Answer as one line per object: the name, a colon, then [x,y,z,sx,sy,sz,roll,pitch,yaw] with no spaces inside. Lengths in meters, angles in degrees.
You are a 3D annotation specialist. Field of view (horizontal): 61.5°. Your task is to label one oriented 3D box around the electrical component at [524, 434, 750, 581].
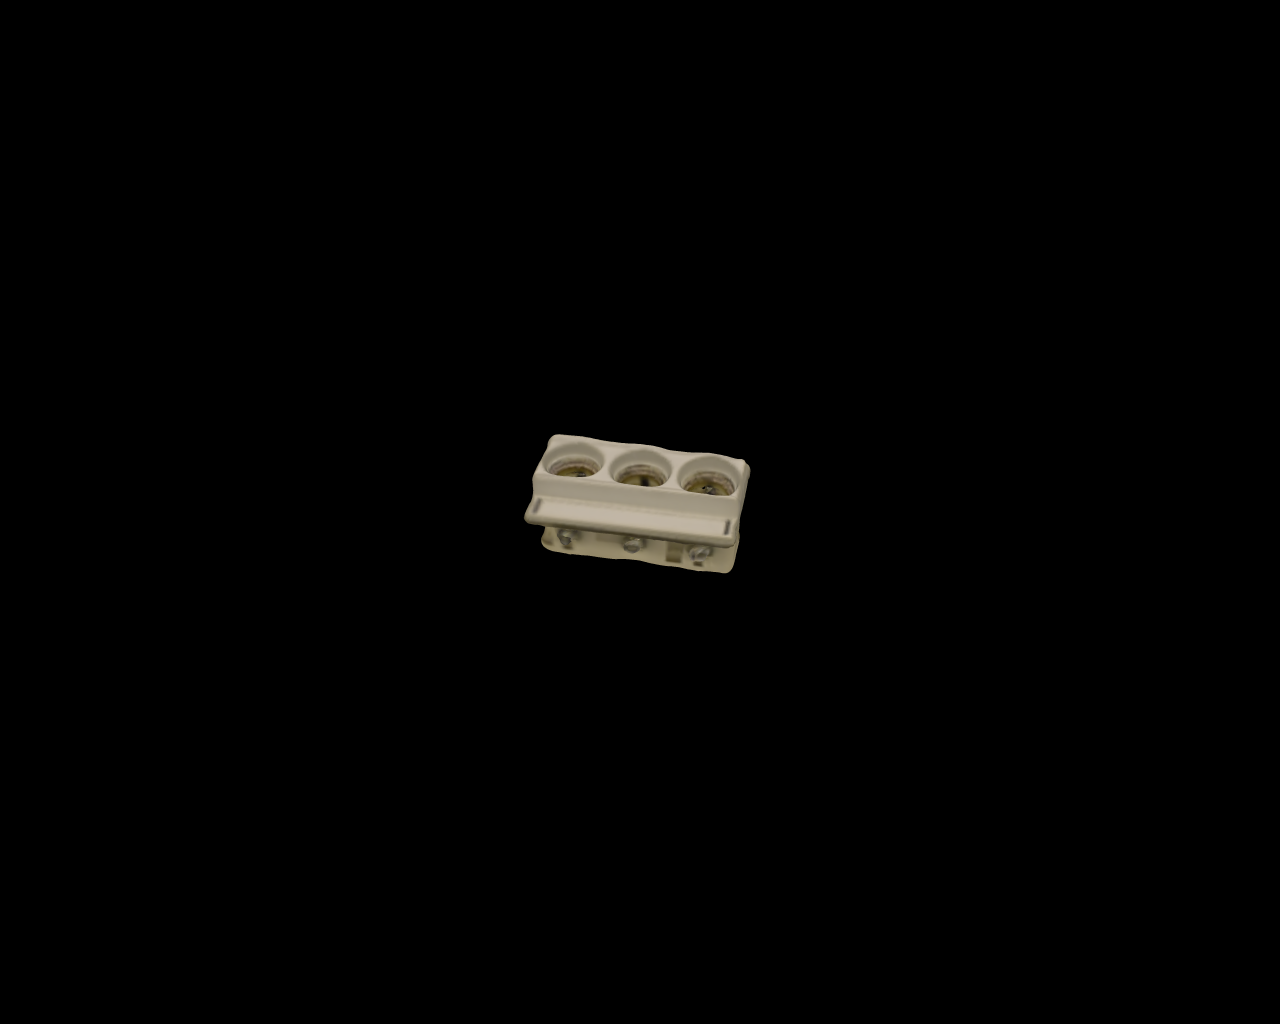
electrical component: [0.001,-0.003,0.650,0.121,0.063,0.079,7,40,9]
